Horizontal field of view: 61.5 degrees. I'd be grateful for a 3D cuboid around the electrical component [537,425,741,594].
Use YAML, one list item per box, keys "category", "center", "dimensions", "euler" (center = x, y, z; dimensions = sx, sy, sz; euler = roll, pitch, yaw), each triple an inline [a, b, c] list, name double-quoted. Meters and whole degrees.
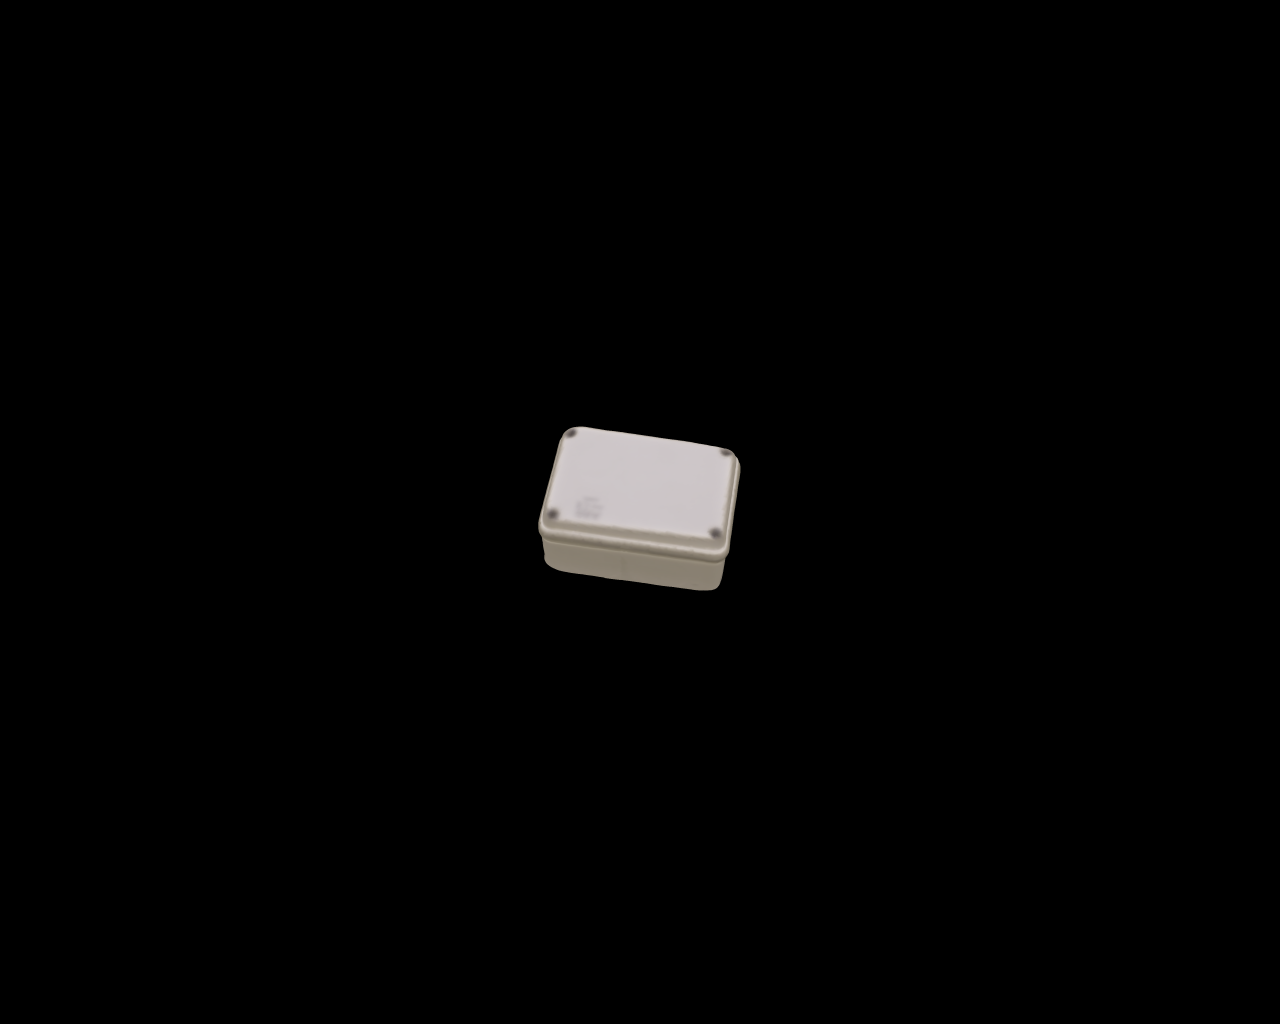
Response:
- category: "electrical component"
  center: [0.001, -0.003, 0.650]
  dimensions: [0.113, 0.078, 0.057]
  euler: [8, -33, 5]
